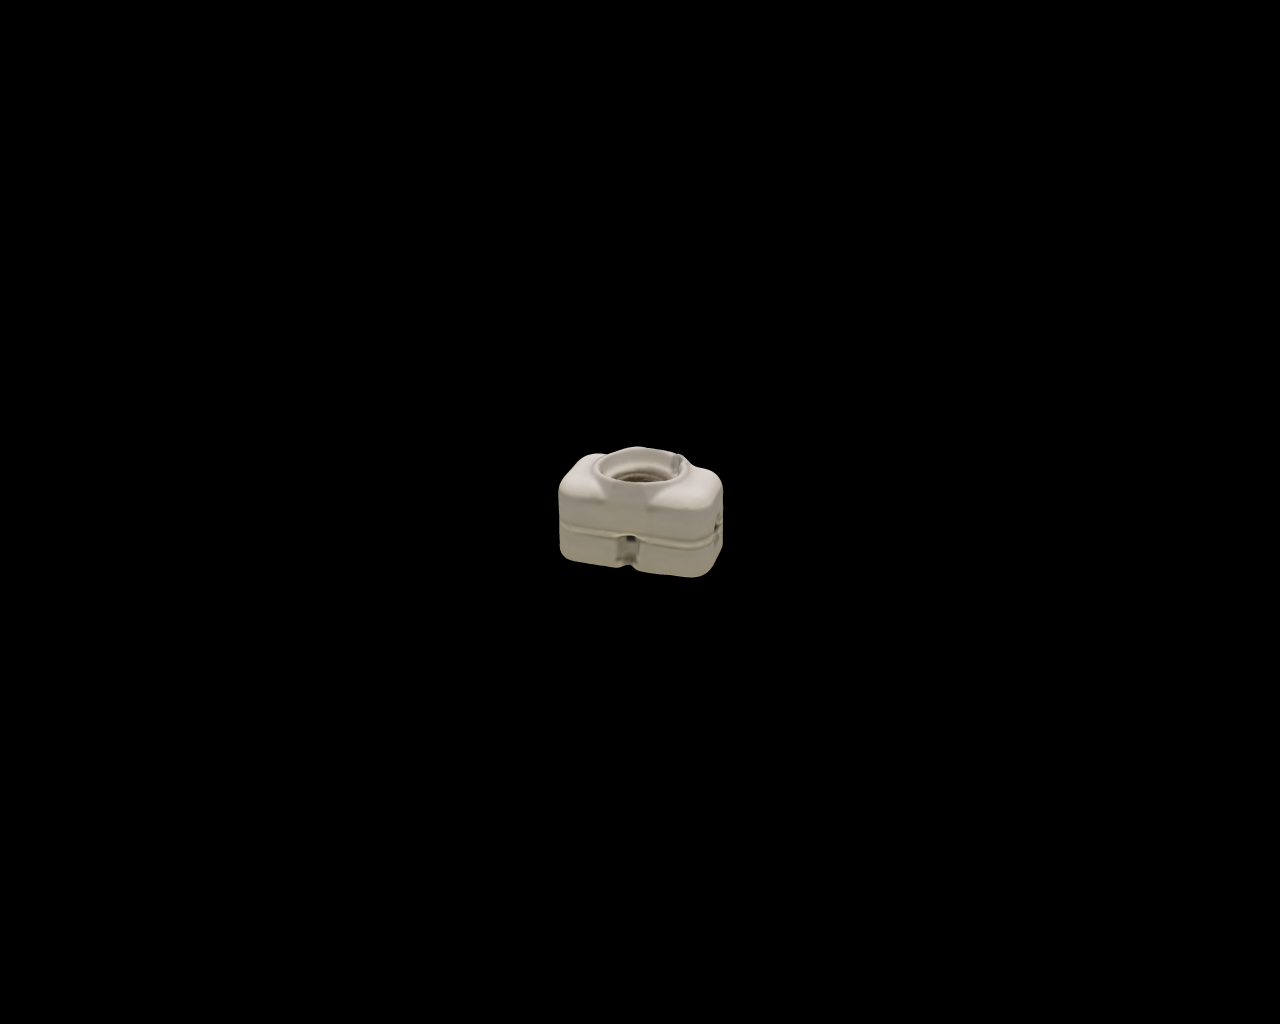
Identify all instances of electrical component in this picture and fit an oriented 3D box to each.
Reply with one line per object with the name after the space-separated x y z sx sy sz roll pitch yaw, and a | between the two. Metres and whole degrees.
0.001 -0.003 0.650 0.095 0.059 0.054 8 28 16 | electrical component
